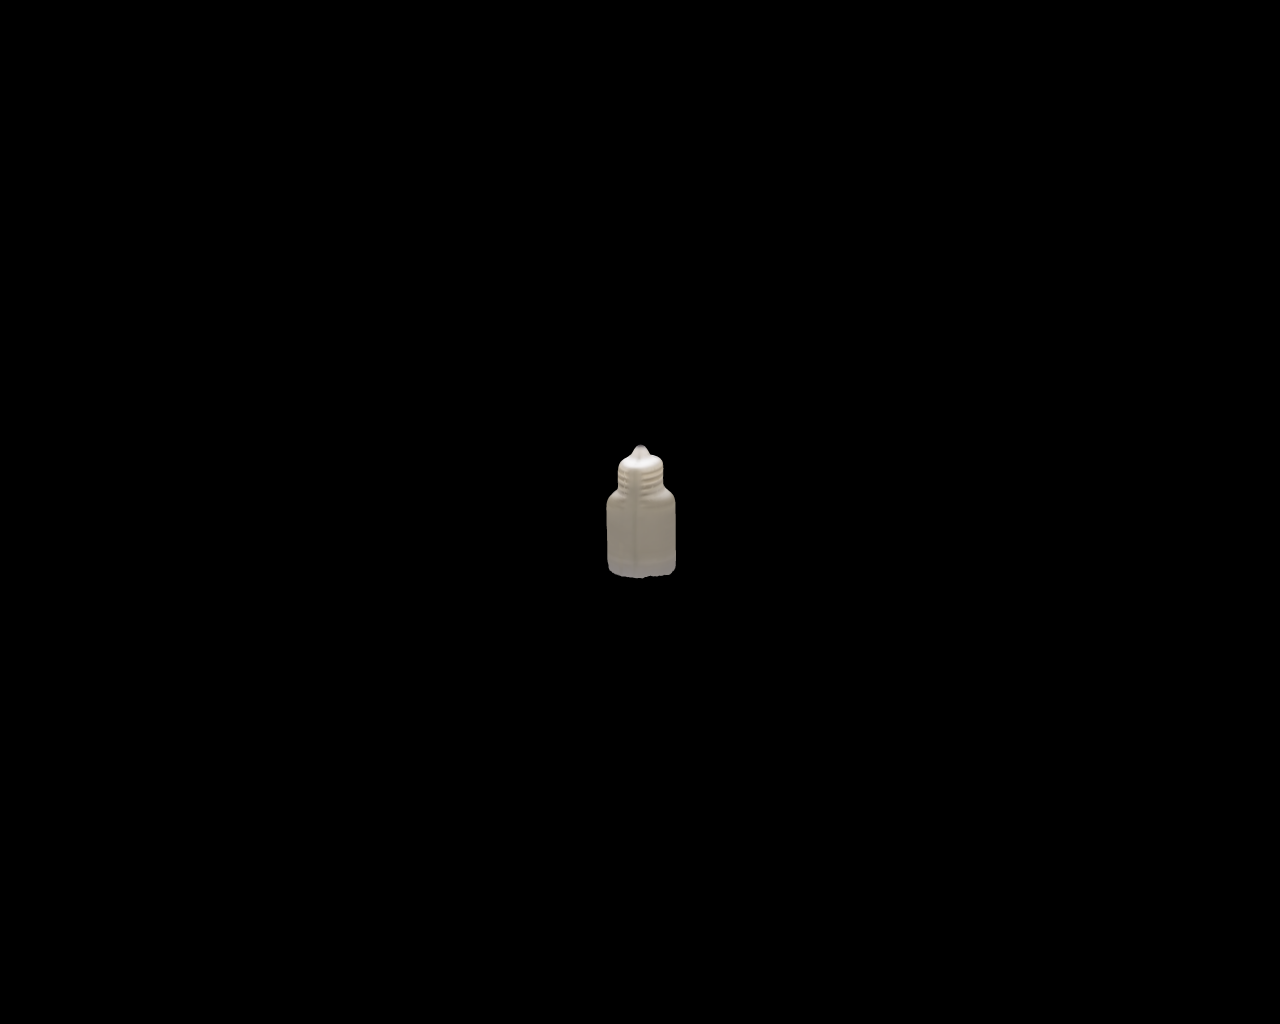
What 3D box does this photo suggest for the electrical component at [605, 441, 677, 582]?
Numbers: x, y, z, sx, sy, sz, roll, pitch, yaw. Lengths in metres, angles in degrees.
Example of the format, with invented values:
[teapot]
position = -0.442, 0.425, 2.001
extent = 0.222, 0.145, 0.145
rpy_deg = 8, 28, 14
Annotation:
[electrical component]
position = 0.001, -0.003, 0.650
extent = 0.043, 0.080, 0.043
rpy_deg = 0, 15, 0
